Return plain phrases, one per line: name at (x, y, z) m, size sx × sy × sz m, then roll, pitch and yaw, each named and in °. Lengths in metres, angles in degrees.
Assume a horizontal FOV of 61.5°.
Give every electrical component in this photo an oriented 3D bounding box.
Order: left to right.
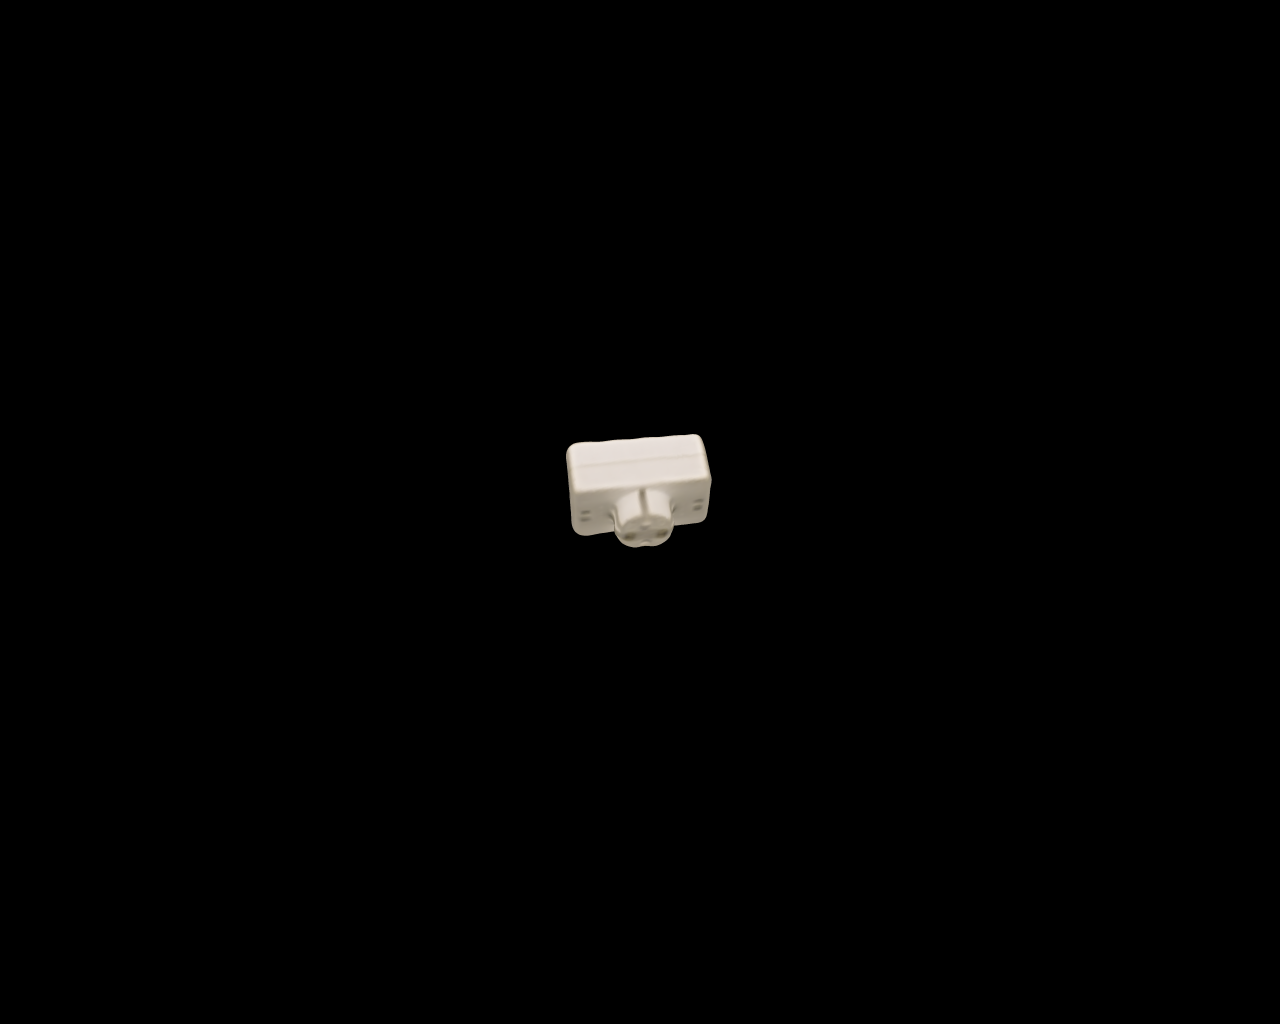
electrical component at (0.001, -0.003, 0.650) m, size 0.083 × 0.076 × 0.047 m, roll -5°, pitch -37°, yaw -4°
